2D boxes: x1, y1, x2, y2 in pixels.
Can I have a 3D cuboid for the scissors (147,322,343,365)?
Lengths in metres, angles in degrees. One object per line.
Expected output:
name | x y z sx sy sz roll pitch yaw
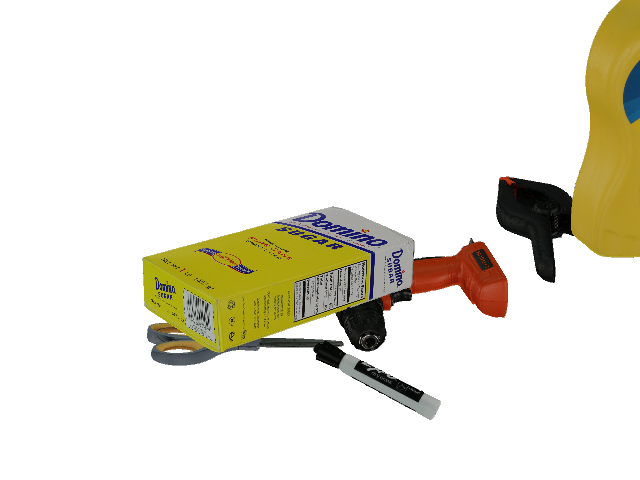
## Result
scissors | -0.083 0.109 1.079 0.202 0.016 0.096 6 18 9

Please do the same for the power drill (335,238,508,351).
power drill | 0.105 0.056 1.168 0.187 0.057 0.184 -4 28 -7

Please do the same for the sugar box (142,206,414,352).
sugar box | -0.027 0.022 0.759 0.175 0.048 0.093 -19 30 -36

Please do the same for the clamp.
clamp | 0.238 -0.020 1.055 0.120 0.039 0.171 -8 34 -14

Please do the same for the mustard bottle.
mustard bottle | 0.200 -0.087 0.618 0.096 0.192 0.058 -10 29 -14

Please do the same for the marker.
marker | 0.047 0.121 0.933 0.121 0.020 0.020 26 8 17
